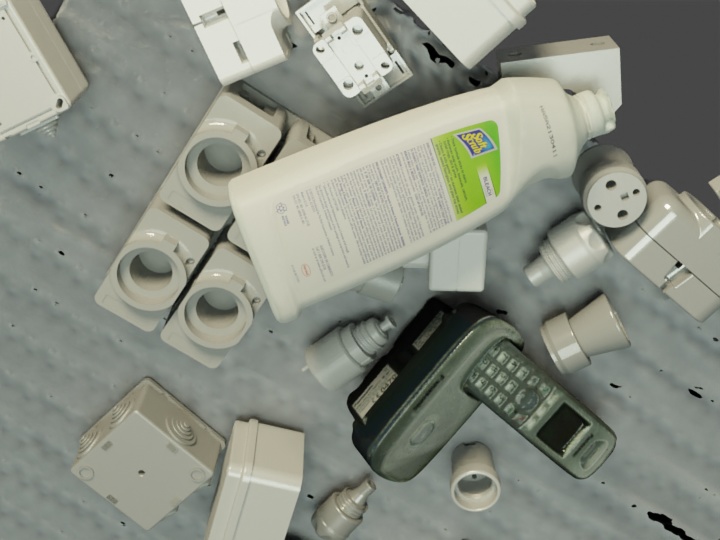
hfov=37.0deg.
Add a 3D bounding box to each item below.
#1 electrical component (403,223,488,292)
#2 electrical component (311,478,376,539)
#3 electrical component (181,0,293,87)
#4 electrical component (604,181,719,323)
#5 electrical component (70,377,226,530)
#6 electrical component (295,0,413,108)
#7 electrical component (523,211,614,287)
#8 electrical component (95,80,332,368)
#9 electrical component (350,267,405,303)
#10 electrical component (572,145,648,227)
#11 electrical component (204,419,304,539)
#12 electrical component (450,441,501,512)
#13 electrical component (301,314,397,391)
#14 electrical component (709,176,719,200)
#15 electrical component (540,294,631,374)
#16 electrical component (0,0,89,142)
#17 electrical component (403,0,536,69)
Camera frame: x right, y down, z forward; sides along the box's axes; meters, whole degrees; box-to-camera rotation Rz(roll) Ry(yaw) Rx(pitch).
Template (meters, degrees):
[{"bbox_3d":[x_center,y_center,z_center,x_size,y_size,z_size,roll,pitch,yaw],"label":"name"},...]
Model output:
[{"bbox_3d":[0.050,-0.020,0.774,0.077,0.065,0.047,2,114,1],"label":"electrical component"},{"bbox_3d":[-0.010,0.197,0.891,0.035,0.035,0.061,38,107,-14],"label":"electrical component"},{"bbox_3d":[-0.082,-0.178,0.714,0.056,0.050,0.089,-20,112,11],"label":"electrical component"},{"bbox_3d":[0.233,-0.016,0.776,0.095,0.053,0.059,38,110,-14],"label":"electrical component"},{"bbox_3d":[-0.171,0.150,0.867,0.100,0.048,0.100,-42,107,18],"label":"electrical component"},{"bbox_3d":[-0.004,-0.149,0.718,0.042,0.063,0.081,-33,109,14],"label":"electrical component"},{"bbox_3d":[0.150,-0.011,0.787,0.062,0.043,0.043,-35,109,17],"label":"electrical component"},{"bbox_3d":[-0.099,-0.030,0.776,0.105,0.060,0.186,32,111,-12],"label":"electrical component"},{"bbox_3d":[0.000,0.000,0.798,0.065,0.044,0.044,18,114,-12],"label":"electrical component"},{"bbox_3d":[0.176,-0.059,0.758,0.045,0.055,0.045,1,114,1],"label":"electrical component"},{"bbox_3d":[-0.087,0.186,0.865,0.057,0.078,0.113,14,114,-8],"label":"electrical component"},{"bbox_3d":[0.092,0.165,0.867,0.040,0.046,0.040,1,115,1],"label":"electrical component"},{"bbox_3d":[-0.006,0.060,0.825,0.078,0.040,0.040,-36,109,16],"label":"electrical component"},{"bbox_3d":[0.281,-0.046,0.760,0.048,0.055,0.066,-34,109,16],"label":"electrical component"},{"bbox_3d":[0.170,0.049,0.813,0.055,0.045,0.045,-27,111,14],"label":"electrical component"},{"bbox_3d":[-0.231,-0.135,0.732,0.062,0.061,0.096,-23,112,12],"label":"electrical component"},{"bbox_3d":[0.055,-0.194,0.688,0.057,0.078,0.113,-40,107,21],"label":"electrical component"}]
